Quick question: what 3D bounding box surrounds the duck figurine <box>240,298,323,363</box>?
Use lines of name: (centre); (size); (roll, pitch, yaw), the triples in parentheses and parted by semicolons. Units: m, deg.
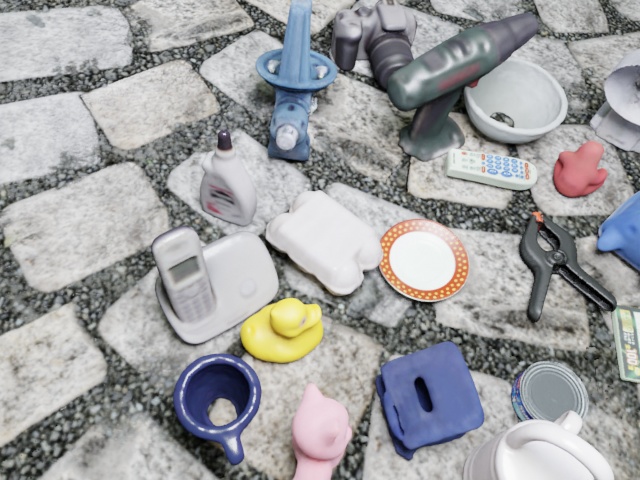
duck figurine: (-0.045, 0.102, 0.696); (0.104, 0.086, 0.077); (-8, 61, -11)

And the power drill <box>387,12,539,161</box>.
power drill: (0.194, -0.219, 0.841); (0.230, 0.208, 0.075); (-25, 65, -19)

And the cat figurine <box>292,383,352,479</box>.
cat figurine: (-0.003, 0.226, 0.609); (0.067, 0.118, 0.128); (11, 59, 1)

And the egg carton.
egg carton: (0.007, 0.003, 0.770); (0.150, 0.069, 0.107); (36, 62, 14)

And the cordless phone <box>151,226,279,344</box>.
cordless phone: (-0.123, 0.032, 0.671); (0.148, 0.185, 0.094); (-32, 68, -22)

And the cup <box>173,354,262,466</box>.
cup: (-0.106, 0.194, 0.630); (0.092, 0.095, 0.117); (-17, 63, -16)

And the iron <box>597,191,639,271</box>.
iron: (0.518, -0.055, 0.820); (0.259, 0.141, 0.118); (-39, 70, -25)

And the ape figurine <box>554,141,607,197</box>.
ape figurine: (0.400, -0.114, 0.870); (0.076, 0.092, 0.077); (-35, 69, -23)

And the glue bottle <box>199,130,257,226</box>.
glue bottle: (-0.122, -0.084, 0.746); (0.078, 0.173, 0.037); (17, 59, 4)

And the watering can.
watering can: (0.220, 0.243, 0.580); (0.101, 0.194, 0.173); (20, 60, 6)

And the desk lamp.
desk lamp: (0.512, -0.238, 0.885); (0.117, 0.213, 0.203); (37, 63, 15)

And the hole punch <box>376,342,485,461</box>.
hole punch: (0.124, 0.185, 0.663); (0.101, 0.091, 0.108); (-11, 61, -12)

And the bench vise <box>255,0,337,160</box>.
bench vise: (-0.025, -0.233, 0.817); (0.121, 0.220, 0.207); (-9, 61, -11)

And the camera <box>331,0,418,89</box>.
camera: (0.101, -0.325, 0.955); (0.143, 0.101, 0.136); (-5, 60, -9)

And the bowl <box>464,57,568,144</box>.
bowl: (0.305, -0.213, 0.928); (0.167, 0.075, 0.167); (3, 59, -5)
